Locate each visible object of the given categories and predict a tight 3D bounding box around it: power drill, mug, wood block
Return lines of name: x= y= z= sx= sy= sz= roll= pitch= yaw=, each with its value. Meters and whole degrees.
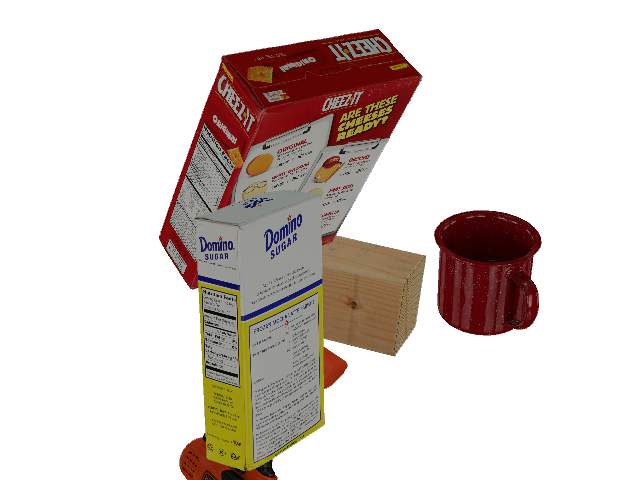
power drill: x=-0.044 y=0.181 z=0.981 sx=0.057 sy=0.188 sz=0.185 roll=15 pitch=11 yaw=-47
mug: x=0.153 y=0.036 z=0.946 sx=0.093 sy=0.081 sz=0.117 roll=-18 pitch=35 yaw=-26
wood block: x=0.001 y=0.048 z=1.176 sx=0.206 sy=0.091 sz=0.090 roll=13 pitch=23 yaw=17

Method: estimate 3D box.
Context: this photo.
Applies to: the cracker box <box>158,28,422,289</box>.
cracker box: x=-0.032 y=-0.068 z=0.894 sx=0.163 sy=0.072 sz=0.214 roll=-18 pitch=-31 yaw=-37

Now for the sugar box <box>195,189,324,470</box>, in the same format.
sugar box: x=-0.039 y=0.059 z=0.734 sx=0.048 sy=0.176 sz=0.093 roll=8 pitch=18 yaw=34
